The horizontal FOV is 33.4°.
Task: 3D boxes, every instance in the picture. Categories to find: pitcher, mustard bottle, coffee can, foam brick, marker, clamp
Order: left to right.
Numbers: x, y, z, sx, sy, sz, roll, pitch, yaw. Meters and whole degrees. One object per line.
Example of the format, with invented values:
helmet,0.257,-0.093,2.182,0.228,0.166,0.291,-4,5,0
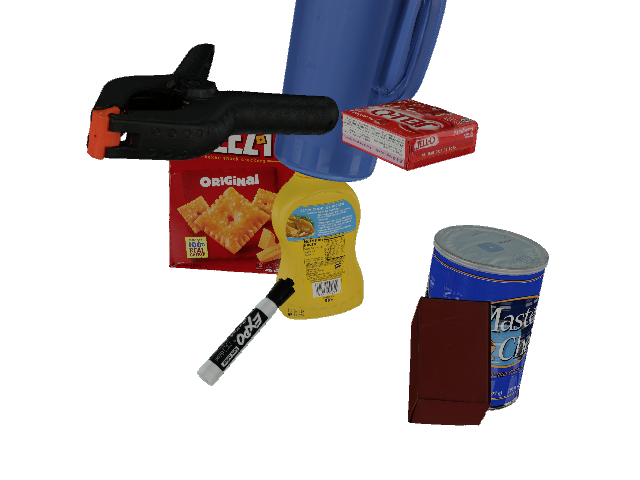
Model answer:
clamp,-0.083,-0.087,0.660,0.120,0.039,0.171,27,28,36
marker,-0.065,0.080,0.962,0.020,0.121,0.020,36,-19,15
mustard bottle,-0.004,-0.014,1.149,0.096,0.192,0.058,-9,23,-16
pitcher,0.034,-0.184,1.077,0.145,0.243,0.149,12,19,-1
foam brick,0.091,0.085,0.748,0.051,0.078,0.053,5,-26,0
coffee can,0.144,0.069,0.975,0.103,0.140,0.103,7,21,-3

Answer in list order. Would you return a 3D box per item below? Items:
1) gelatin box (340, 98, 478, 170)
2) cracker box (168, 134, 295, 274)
gelatin box,0.071,-0.088,0.866,0.073,0.030,0.089,-15,27,-32
cracker box,-0.105,-0.067,1.341,0.164,0.214,0.072,5,21,2
